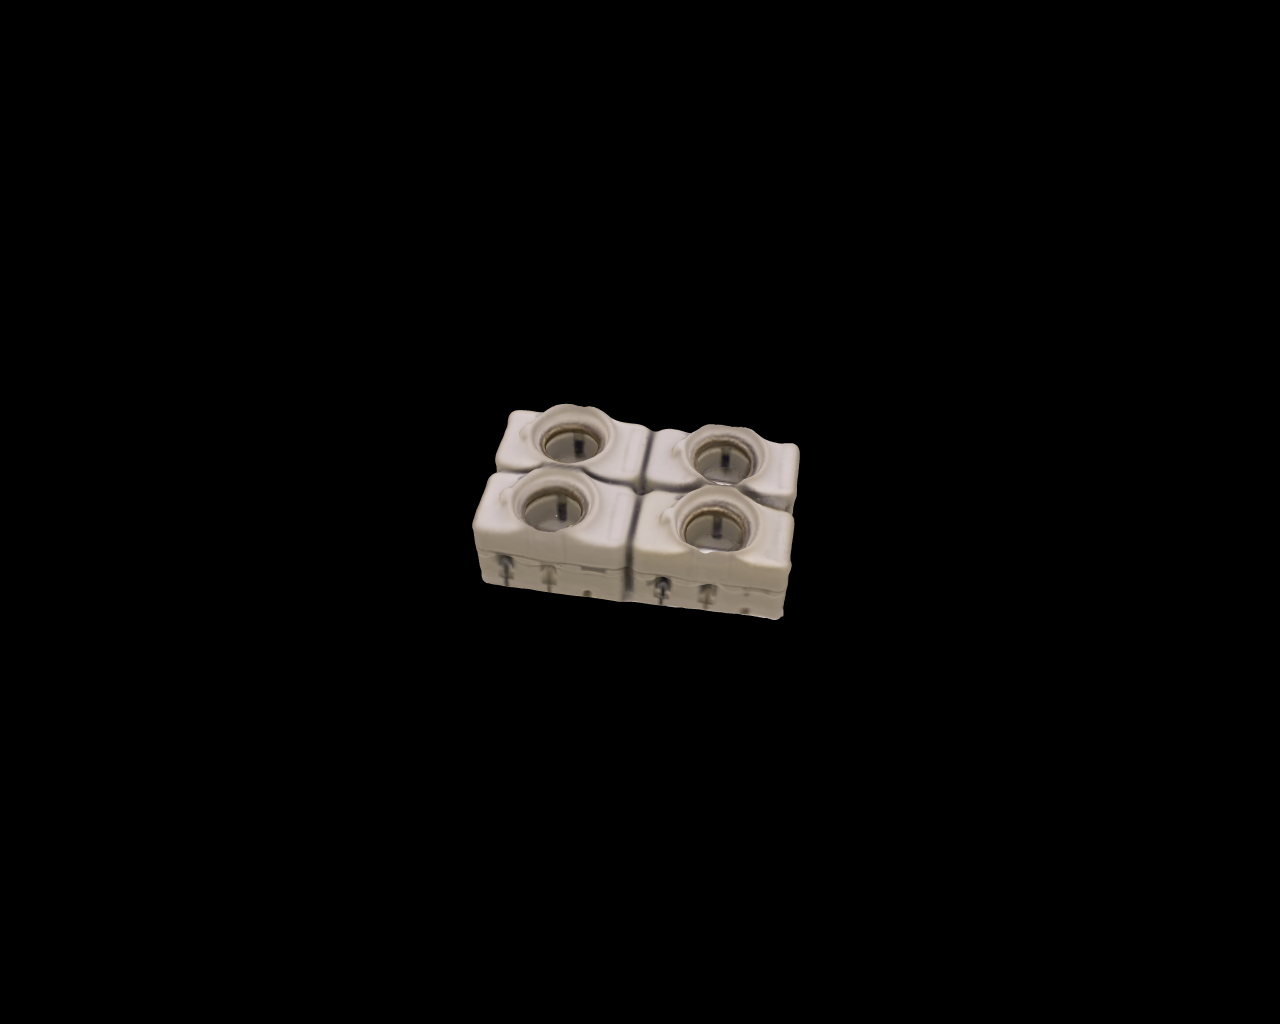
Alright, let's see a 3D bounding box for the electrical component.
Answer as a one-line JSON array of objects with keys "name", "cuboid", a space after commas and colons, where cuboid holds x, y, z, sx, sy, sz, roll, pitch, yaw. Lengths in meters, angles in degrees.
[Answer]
[{"name": "electrical component", "cuboid": [0.001, -0.003, 0.650, 0.186, 0.106, 0.060, 7, -40, 6]}]
